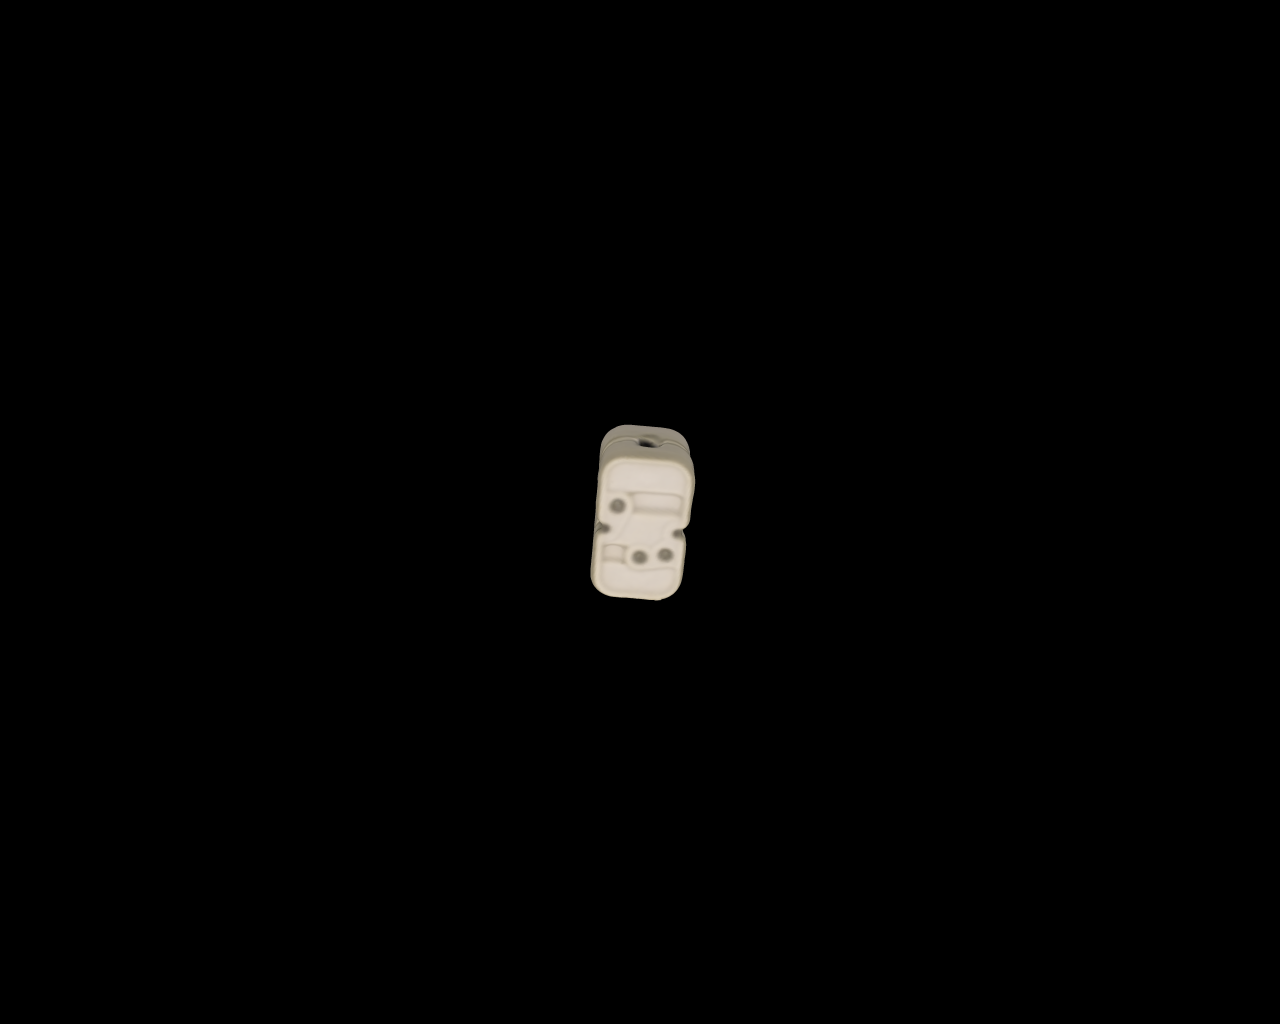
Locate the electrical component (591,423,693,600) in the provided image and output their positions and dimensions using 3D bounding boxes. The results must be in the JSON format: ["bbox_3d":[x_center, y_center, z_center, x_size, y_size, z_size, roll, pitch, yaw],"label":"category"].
[{"bbox_3d":[0.001,-0.003,0.650,0.054,0.095,0.059,4,28,-2],"label":"electrical component"}]
